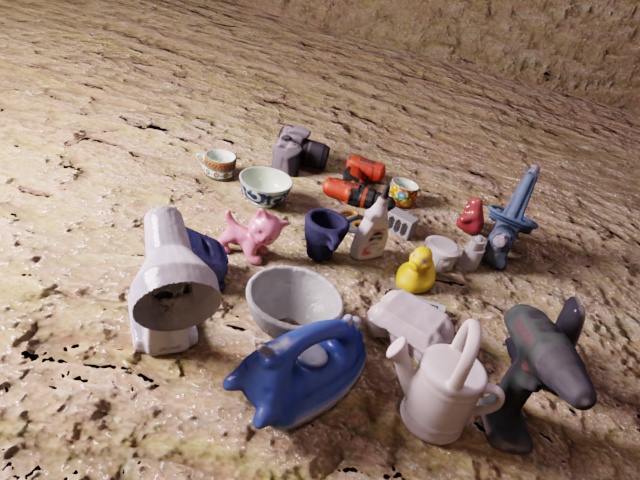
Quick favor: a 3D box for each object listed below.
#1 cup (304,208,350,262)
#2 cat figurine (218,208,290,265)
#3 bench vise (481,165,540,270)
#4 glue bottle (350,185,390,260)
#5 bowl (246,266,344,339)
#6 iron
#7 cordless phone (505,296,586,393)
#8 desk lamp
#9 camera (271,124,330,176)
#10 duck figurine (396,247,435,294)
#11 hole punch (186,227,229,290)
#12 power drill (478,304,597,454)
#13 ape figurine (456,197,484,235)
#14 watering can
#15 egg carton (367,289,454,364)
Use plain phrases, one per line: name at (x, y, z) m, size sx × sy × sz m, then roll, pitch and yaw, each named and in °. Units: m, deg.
cup at (0.011, 0.004, 1.150) m, size 0.092 × 0.095 × 0.117 m, roll 1°, pitch 35°, yaw -20°
cat figurine at (-0.129, -0.021, 1.111) m, size 0.127 × 0.118 × 0.067 m, roll 18°, pitch 33°, yaw 6°
bench vise at (0.446, -0.050, 1.291) m, size 0.121 × 0.220 × 0.207 m, roll 16°, pitch 33°, yaw 2°
glue bottle at (0.115, -0.038, 1.183) m, size 0.078 × 0.173 × 0.037 m, roll -11°, pitch 41°, yaw -34°
bowl at (-0.048, 0.121, 0.969) m, size 0.167 × 0.075 × 0.167 m, roll 11°, pitch 33°, yaw -7°
iron at (-0.008, 0.170, 0.849) m, size 0.259 × 0.141 × 0.118 m, roll -17°, pitch 44°, yaw -40°
cordless phone at (0.404, 0.156, 0.994) m, size 0.094 × 0.185 × 0.147 m, roll 10°, pitch 33°, yaw -7°
desk lamp at (-0.226, 0.071, 0.843) m, size 0.118 × 0.213 × 0.202 m, roll -2°, pitch 36°, yaw -25°
camera at (-0.046, -0.232, 1.480) m, size 0.137 × 0.101 × 0.143 m, roll 15°, pitch 33°, yaw 0°
duck figurine at (0.204, 0.052, 1.164) m, size 0.077 × 0.086 × 0.105 m, roll 32°, pitch 36°, yaw 25°
hole punch at (-0.214, 0.028, 1.027) m, size 0.101 × 0.091 × 0.108 m, roll 0°, pitch 35°, yaw -22°
power drill at (0.313, 0.214, 0.848) m, size 0.076 × 0.208 × 0.229 m, roll 10°, pitch 33°, yaw -8°
ape figurine at (0.371, -0.064, 1.402) m, size 0.078 × 0.092 × 0.076 m, roll -14°, pitch 43°, yaw -37°
watering can at (0.183, 0.197, 0.834) m, size 0.173 × 0.194 × 0.101 m, roll 7°, pitch 33°, yaw -11°
egg carton at (0.160, 0.152, 1.010) m, size 0.150 × 0.069 × 0.107 m, roll 29°, pitch 35°, yaw 21°
